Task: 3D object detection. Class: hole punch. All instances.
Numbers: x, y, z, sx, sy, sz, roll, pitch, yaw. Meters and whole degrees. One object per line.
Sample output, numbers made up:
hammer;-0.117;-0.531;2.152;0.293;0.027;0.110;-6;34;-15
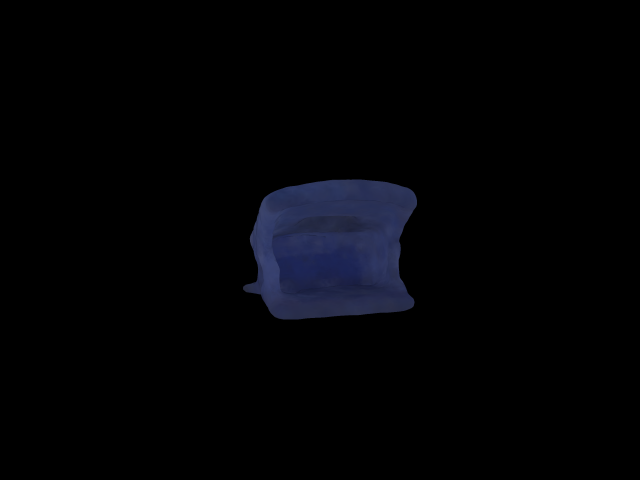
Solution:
hole punch;0.004;0.001;0.400;0.109;0.091;0.101;-3;10;-15
